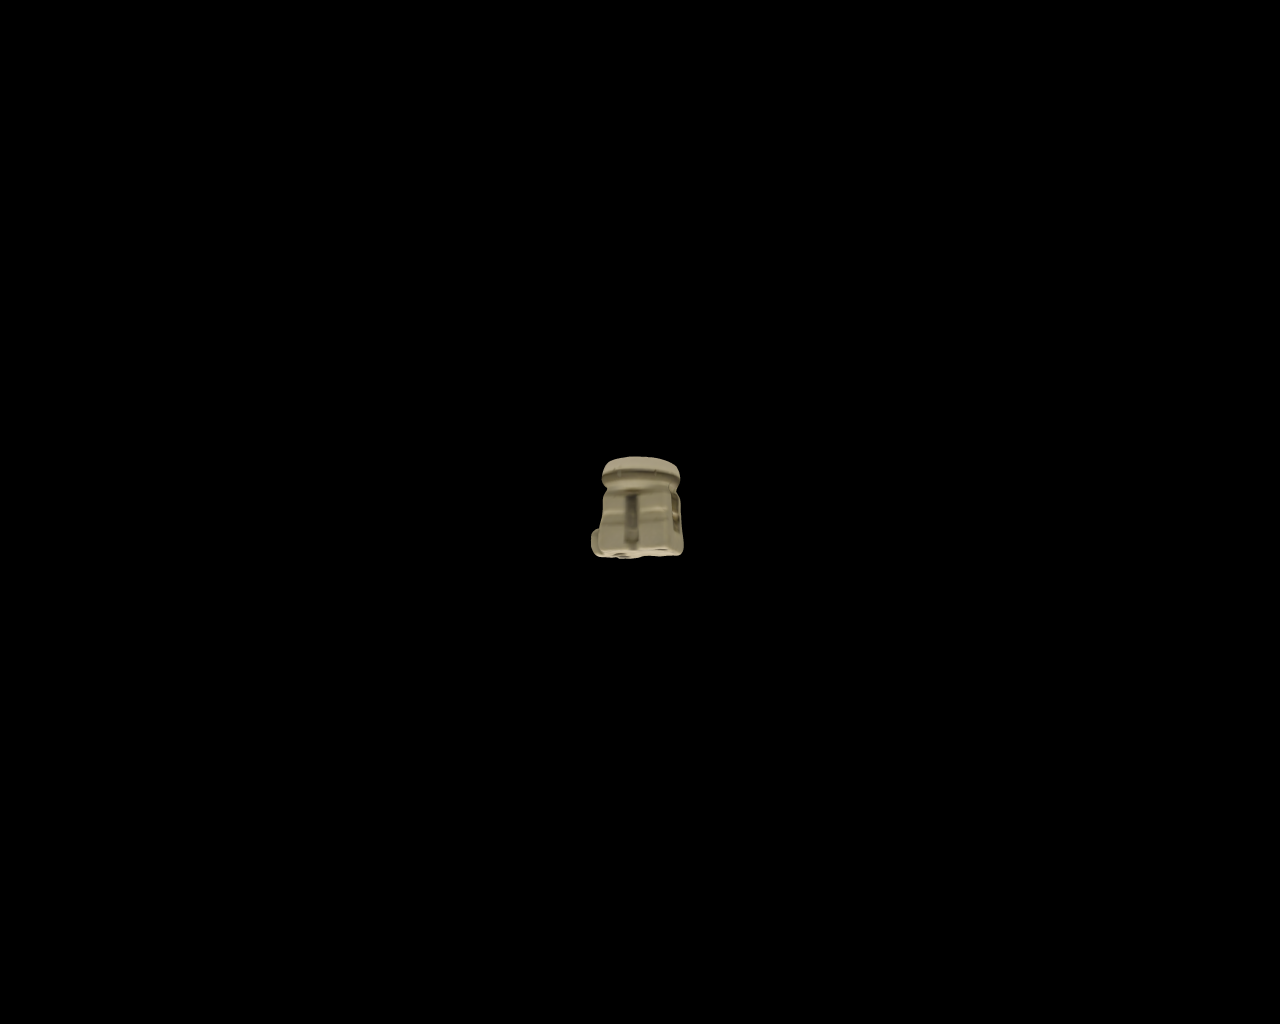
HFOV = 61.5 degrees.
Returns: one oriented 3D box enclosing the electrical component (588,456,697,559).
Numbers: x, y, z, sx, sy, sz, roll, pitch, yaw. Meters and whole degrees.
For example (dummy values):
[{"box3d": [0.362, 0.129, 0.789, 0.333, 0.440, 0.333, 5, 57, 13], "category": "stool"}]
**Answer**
[{"box3d": [0.001, -0.003, 0.650, 0.066, 0.055, 0.048, -3, -11, 16], "category": "electrical component"}]
